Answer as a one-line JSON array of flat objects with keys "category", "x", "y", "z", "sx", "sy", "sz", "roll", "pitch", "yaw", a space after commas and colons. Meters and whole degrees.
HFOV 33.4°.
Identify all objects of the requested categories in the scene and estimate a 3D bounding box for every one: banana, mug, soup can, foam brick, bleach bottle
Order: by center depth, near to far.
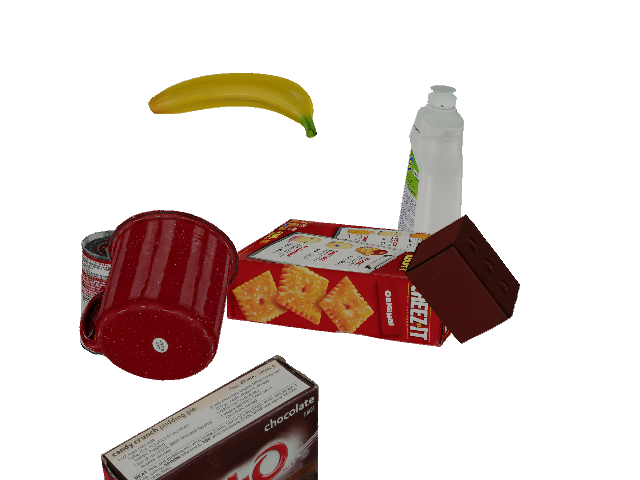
[{"category": "mug", "x": -0.116, "y": 0.044, "z": 0.729, "sx": 0.117, "sy": 0.081, "sz": 0.093, "roll": -17, "pitch": -49, "yaw": 21}, {"category": "foam brick", "x": 0.114, "y": 0.031, "z": 0.847, "sx": 0.051, "sy": 0.078, "sz": 0.053, "roll": -32, "pitch": 14, "yaw": 30}, {"category": "soup can", "x": -0.191, "y": 0.050, "z": 0.998, "sx": 0.068, "sy": 0.102, "sz": 0.068, "roll": 6, "pitch": 21, "yaw": -2}, {"category": "banana", "x": -0.089, "y": -0.156, "z": 1.163, "sx": 0.198, "sy": 0.037, "sz": 0.069, "roll": 9, "pitch": 43, "yaw": 18}, {"category": "bleach bottle", "x": 0.127, "y": -0.047, "z": 1.203, "sx": 0.068, "sy": 0.251, "sz": 0.102, "roll": -1, "pitch": 23, "yaw": -13}]

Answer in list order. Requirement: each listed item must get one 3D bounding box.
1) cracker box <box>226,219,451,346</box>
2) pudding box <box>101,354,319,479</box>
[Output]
[{"category": "cracker box", "x": 0.037, "y": 0.038, "z": 1.048, "sx": 0.214, "sy": 0.072, "sz": 0.164, "roll": 7, "pitch": 16, "yaw": 20}, {"category": "pudding box", "x": -0.053, "y": 0.122, "z": 0.546, "sx": 0.113, "sy": 0.090, "sz": 0.039, "roll": -29, "pitch": 46, "yaw": -33}]
